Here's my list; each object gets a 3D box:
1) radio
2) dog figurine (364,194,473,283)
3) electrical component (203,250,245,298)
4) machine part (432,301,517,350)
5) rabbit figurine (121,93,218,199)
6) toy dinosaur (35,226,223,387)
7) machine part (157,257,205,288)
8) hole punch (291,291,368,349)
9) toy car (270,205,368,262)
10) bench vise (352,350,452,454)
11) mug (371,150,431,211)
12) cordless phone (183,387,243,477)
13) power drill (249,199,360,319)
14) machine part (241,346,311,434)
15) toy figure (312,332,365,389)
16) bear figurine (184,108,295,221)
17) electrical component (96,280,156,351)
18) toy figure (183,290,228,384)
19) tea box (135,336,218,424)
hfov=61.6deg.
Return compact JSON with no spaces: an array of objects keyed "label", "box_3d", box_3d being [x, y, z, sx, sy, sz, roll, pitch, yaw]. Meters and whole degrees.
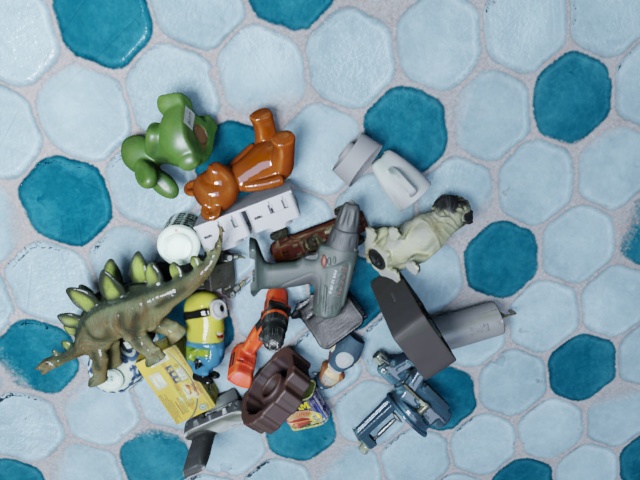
[{"label":"radio","box_3d":[0.176,0.155,1.042,0.073,0.230,0.131,-35,110,9]},{"label":"dog figurine","box_3d":[0.195,-0.013,1.071,0.190,0.172,0.121,-32,107,-30]},{"label":"electrical component","box_3d":[-0.190,0.065,1.066,0.078,0.045,0.102,-11,109,-46]},{"label":"machine part","box_3d":[0.298,0.188,1.141,0.243,0.079,0.079,-15,108,1]},{"label":"rabbit figurine","box_3d":[-0.279,-0.154,0.961,0.170,0.121,0.159,-13,72,24]},{"label":"toy dinosaur","box_3d":[-0.343,0.131,0.981,0.472,0.105,0.198,-27,107,11]},{"label":"machine part","box_3d":[-0.284,0.066,1.072,0.139,0.039,0.084,-3,114,-6]},{"label":"hole punch","box_3d":[0.027,0.151,1.112,0.142,0.092,0.116,-37,77,10]},{"label":"toy car","box_3d":[-0.002,-0.003,1.069,0.202,0.053,0.089,-19,105,3]},{"label":"bench vise","box_3d":[0.158,0.359,1.163,0.240,0.129,0.223,-45,107,2]},{"label":"mug","box_3d":[0.147,-0.116,1.021,0.081,0.109,0.107,-43,92,15]},{"label":"cordless phone","box_3d":[-0.215,0.402,1.109,0.147,0.184,0.088,-23,104,3]},{"label":"power drill","box_3d":[-0.032,0.033,1.017,0.207,0.086,0.231,0,106,-10]},{"label":"machine part","box_3d":[-0.090,0.308,1.100,0.056,0.179,0.179,41,100,-18]},{"label":"toy figure","box_3d":[0.036,0.267,1.157,0.064,0.057,0.154,39,105,21]},{"label":"bear figurine","box_3d":[-0.148,-0.131,0.961,0.196,0.120,0.131,-24,143,-19]},{"label":"electrical component","box_3d":[-0.390,0.156,1.081,0.115,0.058,0.134,-20,109,3]},{"label":"toy figure","box_3d":[-0.232,0.192,1.077,0.089,0.082,0.180,5,93,-13]},{"label":"tea box","box_3d":[-0.296,0.287,1.125,0.098,0.068,0.169,-24,110,3]}]
